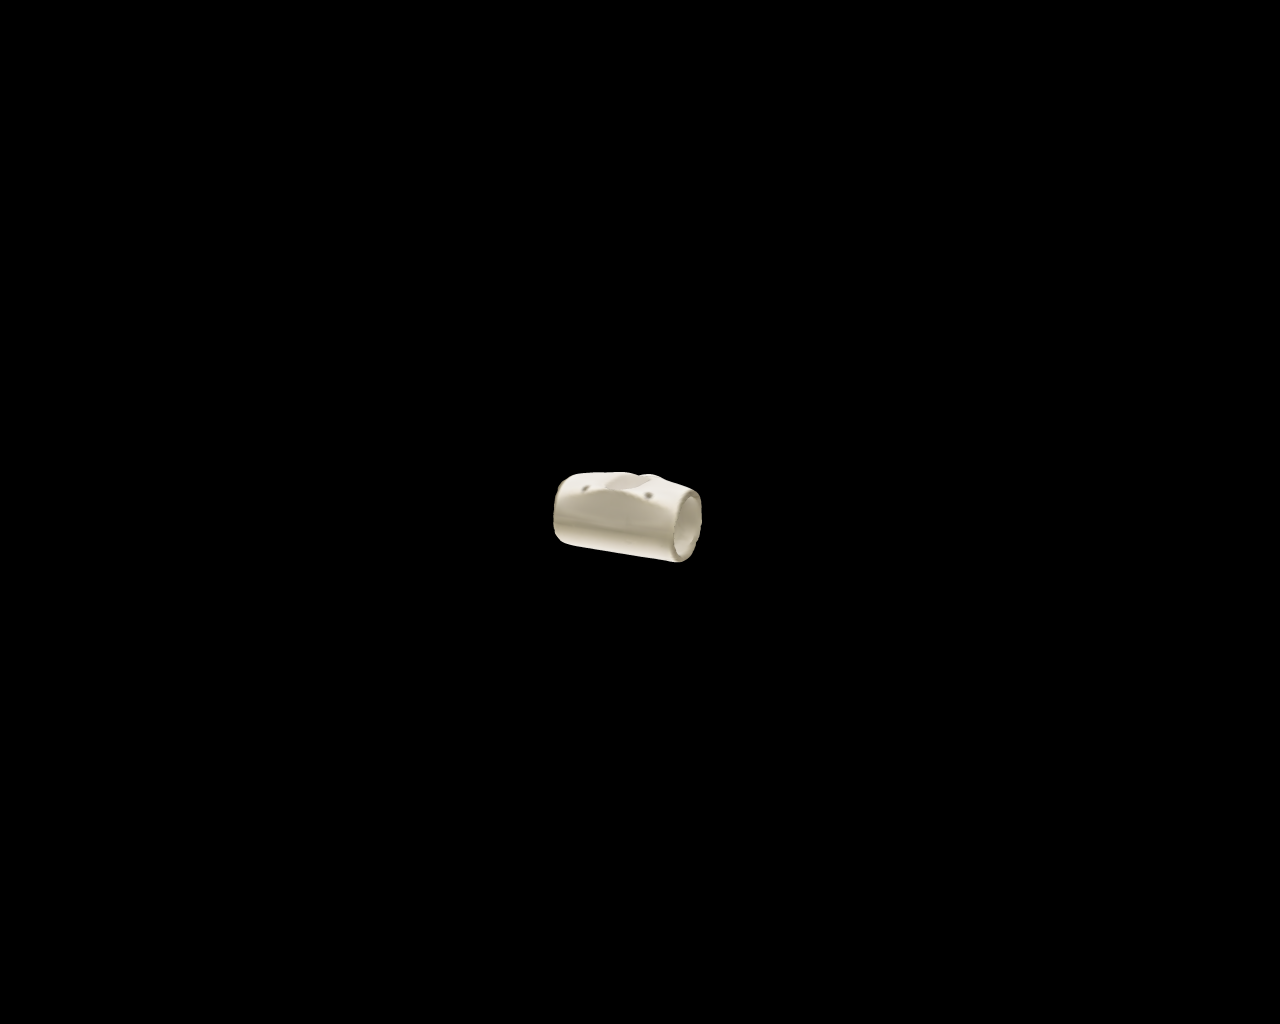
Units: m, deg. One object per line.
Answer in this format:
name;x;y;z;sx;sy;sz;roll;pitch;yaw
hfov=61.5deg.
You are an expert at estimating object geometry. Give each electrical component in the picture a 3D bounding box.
electrical component;0.001;-0.003;0.650;0.077;0.043;0.079;8;20;24
